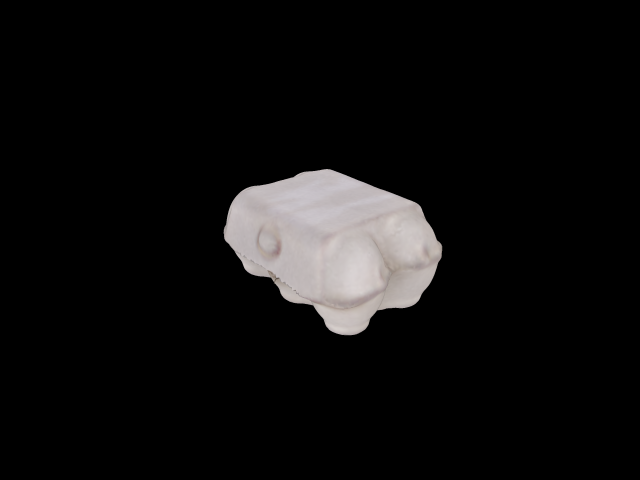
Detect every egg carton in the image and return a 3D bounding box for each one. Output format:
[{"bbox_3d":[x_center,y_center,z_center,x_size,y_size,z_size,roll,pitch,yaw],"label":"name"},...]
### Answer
[{"bbox_3d":[0.004,0.001,0.400,0.107,0.069,0.149,-21,33,-36],"label":"egg carton"}]
